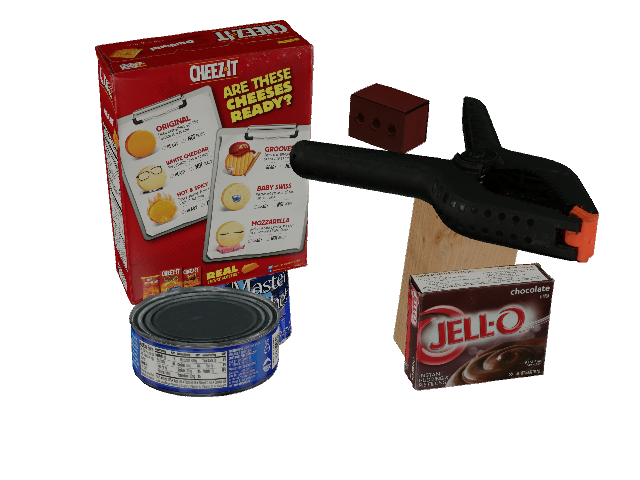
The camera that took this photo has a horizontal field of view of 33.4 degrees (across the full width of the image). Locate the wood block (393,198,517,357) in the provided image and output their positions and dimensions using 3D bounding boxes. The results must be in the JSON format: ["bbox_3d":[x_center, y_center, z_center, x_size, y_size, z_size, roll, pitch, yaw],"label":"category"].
[{"bbox_3d":[0.146,0.038,1.153,0.090,0.206,0.090,-4,29,-18],"label":"wood block"}]

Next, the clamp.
[{"bbox_3d":[0.088,-0.038,0.684,0.164,0.036,0.210,-15,31,-22],"label":"clamp"}]

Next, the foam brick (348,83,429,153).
[{"bbox_3d":[0.077,-0.138,1.208,0.078,0.053,0.051,23,36,32],"label":"foam brick"}]

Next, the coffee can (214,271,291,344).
[{"bbox_3d":[-0.090,0.054,1.334,0.103,0.140,0.103,-2,25,1],"label":"coffee can"}]

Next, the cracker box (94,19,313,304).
[{"bbox_3d":[-0.094,-0.065,0.890,0.164,0.214,0.072,-12,35,-20],"label":"cracker box"}]

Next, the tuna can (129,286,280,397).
[{"bbox_3d":[-0.066,0.057,0.612,0.086,0.034,0.086,1,18,0],"label":"tuna can"}]

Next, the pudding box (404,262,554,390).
[{"bbox_3d":[0.125,0.068,0.855,0.113,0.090,0.039,-7,29,-12],"label":"pudding box"}]
